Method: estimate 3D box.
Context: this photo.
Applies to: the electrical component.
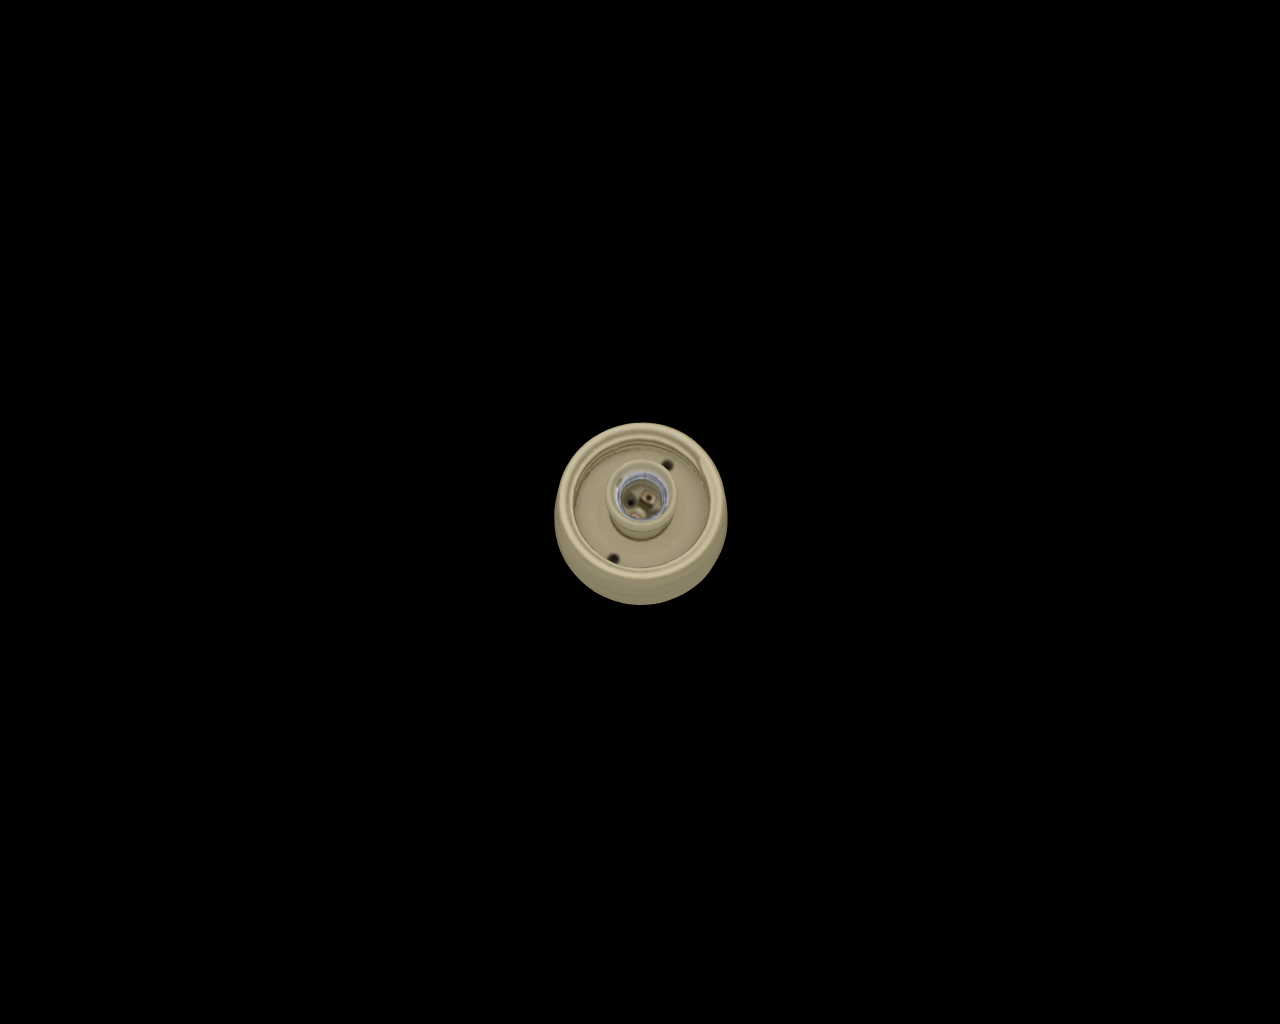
[{"bbox_3d":[0.001,-0.003,0.650,0.108,0.108,0.060,0,-18,0],"label":"electrical component"}]
